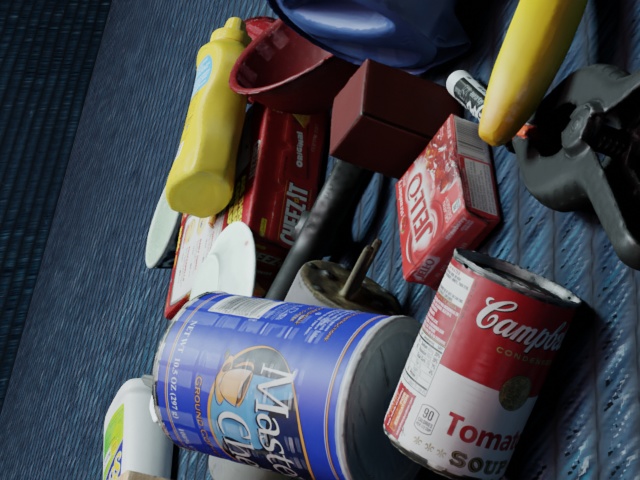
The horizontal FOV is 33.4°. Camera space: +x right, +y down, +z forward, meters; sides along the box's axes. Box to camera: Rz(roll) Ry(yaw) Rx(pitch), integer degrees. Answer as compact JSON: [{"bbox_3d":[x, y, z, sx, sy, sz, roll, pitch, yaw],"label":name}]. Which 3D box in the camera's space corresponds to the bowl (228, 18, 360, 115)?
[{"bbox_3d":[0.003,-0.156,0.906,0.162,0.055,0.162,-28,28,16],"label":"bowl"}]

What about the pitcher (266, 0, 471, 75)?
[{"bbox_3d":[0.055,-0.257,0.773,0.145,0.149,0.243,10,74,52],"label":"pitcher"}]

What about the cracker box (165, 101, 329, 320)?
[{"bbox_3d":[-0.072,-0.022,1.025,0.214,0.072,0.164,-40,37,54],"label":"cracker box"}]

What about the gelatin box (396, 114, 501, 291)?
[{"bbox_3d":[0.079,-0.024,0.680,0.073,0.030,0.089,-53,26,41],"label":"gelatin box"}]

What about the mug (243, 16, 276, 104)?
[{"bbox_3d":[-0.060,-0.172,1.071,0.082,0.117,0.093,-137,39,-64],"label":"mug"}]

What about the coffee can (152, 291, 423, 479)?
[{"bbox_3d":[-0.013,0.088,0.630,0.141,0.102,0.103,5,75,36],"label":"coffee can"}]

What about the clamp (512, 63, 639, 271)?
[{"bbox_3d":[0.139,-0.041,0.520,0.120,0.039,0.172,-64,12,-10],"label":"clamp"}]

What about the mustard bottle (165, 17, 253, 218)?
[{"bbox_3d":[-0.094,-0.122,0.977,0.096,0.058,0.191,129,153,-62],"label":"mustard bottle"}]

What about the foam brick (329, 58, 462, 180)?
[{"bbox_3d":[0.052,-0.079,0.733,0.053,0.078,0.051,-46,33,51],"label":"foam brick"}]

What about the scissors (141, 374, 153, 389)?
[{"bbox_3d":[-0.085,0.155,0.872,0.202,0.016,0.096,-9,74,42],"label":"scissors"}]

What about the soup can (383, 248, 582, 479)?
[{"bbox_3d":[0.081,0.063,0.541,0.102,0.068,0.068,-68,20,9],"label":"soup can"}]

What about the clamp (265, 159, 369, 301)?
[{"bbox_3d":[-0.005,0.001,0.830,0.210,0.036,0.164,-62,2,10],"label":"clamp"}]

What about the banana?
[{"bbox_3d":[0.130,-0.135,0.604,0.070,0.037,0.197,112,180,-50],"label":"banana"}]

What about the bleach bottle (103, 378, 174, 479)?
[{"bbox_3d":[-0.186,0.269,1.081,0.103,0.068,0.251,-57,26,36],"label":"bleach bottle"}]

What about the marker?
[{"bbox_3d":[0.107,-0.082,0.675,0.020,0.020,0.121,-65,21,18],"label":"marker"}]

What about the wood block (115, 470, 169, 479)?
[{"bbox_3d":[-0.154,0.314,0.908,0.090,0.090,0.206,-43,35,54],"label":"wood block"}]
